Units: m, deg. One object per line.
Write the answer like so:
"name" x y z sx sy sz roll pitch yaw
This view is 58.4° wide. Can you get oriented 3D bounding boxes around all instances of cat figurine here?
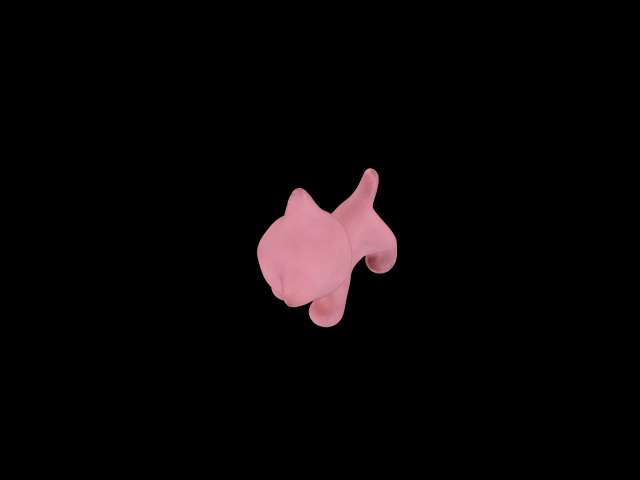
"cat figurine" 0.004 0.001 0.400 0.067 0.118 0.128 33 61 21
